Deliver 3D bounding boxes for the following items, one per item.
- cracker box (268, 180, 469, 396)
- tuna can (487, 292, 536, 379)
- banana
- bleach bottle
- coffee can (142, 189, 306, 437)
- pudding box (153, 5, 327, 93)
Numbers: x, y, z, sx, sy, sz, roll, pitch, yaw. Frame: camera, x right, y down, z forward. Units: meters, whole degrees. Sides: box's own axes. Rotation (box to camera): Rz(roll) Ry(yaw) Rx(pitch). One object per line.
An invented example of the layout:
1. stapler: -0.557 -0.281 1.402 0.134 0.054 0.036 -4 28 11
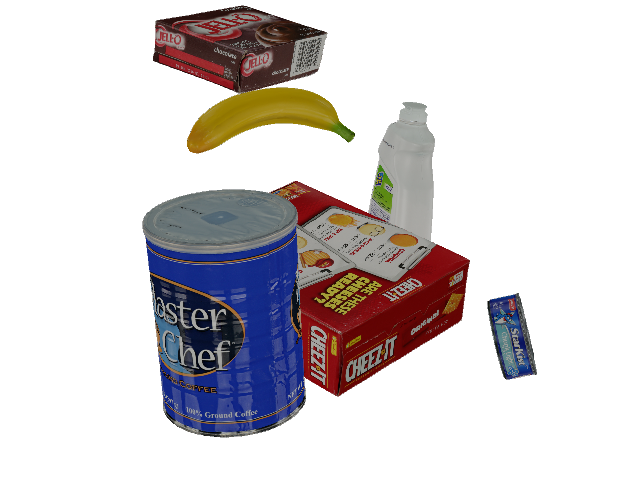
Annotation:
1. cracker box: -0.005 0.034 0.930 0.214 0.072 0.163 27 38 37
2. tuna can: 0.197 0.099 1.100 0.034 0.086 0.086 -13 -3 11
3. banana: -0.056 -0.127 1.099 0.197 0.037 0.070 -9 48 -31
4. bleach bottle: 0.094 -0.032 1.229 0.068 0.251 0.103 -2 22 -24
5. coffee can: -0.064 0.047 0.730 0.103 0.140 0.103 -2 22 1
6. pudding box: -0.063 -0.154 0.850 0.090 0.039 0.113 24 27 27
